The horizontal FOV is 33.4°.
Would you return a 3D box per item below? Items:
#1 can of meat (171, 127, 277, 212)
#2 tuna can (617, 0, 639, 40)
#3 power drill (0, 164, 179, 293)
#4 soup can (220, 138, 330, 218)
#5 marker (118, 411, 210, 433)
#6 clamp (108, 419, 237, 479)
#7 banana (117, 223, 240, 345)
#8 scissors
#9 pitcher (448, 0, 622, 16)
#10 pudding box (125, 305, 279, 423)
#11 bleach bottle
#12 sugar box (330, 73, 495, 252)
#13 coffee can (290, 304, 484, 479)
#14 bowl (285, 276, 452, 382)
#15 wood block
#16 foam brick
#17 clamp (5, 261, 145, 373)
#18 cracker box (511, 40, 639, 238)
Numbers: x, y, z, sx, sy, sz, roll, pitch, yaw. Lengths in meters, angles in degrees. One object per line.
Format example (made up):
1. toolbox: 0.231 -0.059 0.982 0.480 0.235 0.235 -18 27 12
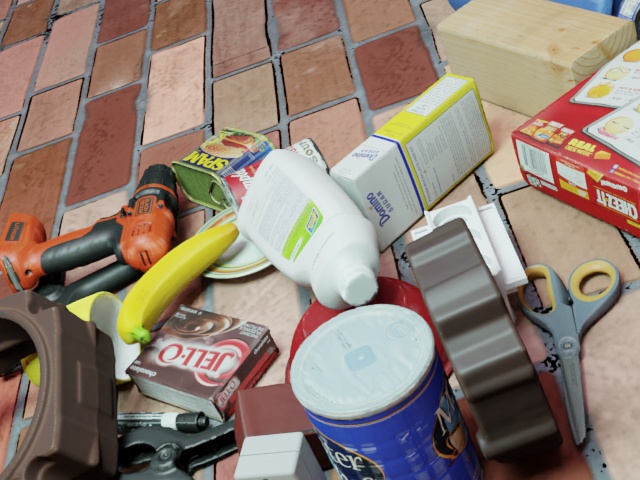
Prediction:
1. can of meat: -0.104 -0.081 1.210 0.083 0.057 0.102 -40 37 -26
2. tuna can: 0.353 -0.230 1.112 0.086 0.086 0.034 -28 33 -6
3. power drill: -0.244 -0.015 1.151 0.188 0.057 0.184 -15 30 6
4. soup can: -0.042 -0.053 1.088 0.102 0.068 0.068 -26 34 -6
5. marker: -0.152 0.162 0.947 0.121 0.020 0.020 -5 39 25
6. clamp: -0.113 0.181 0.884 0.172 0.039 0.120 5 37 25
7. banana: -0.145 0.046 1.037 0.070 0.037 0.197 -2 33 27
8. scissors: 0.214 0.076 0.848 0.096 0.016 0.202 -21 35 4
9. pitcher: 0.275 -0.300 1.229 0.149 0.145 0.243 -47 43 -11
10. pudding box: -0.107 0.111 0.971 0.114 0.039 0.090 9 46 38
11. bleach bottle: -0.006 0.001 0.939 0.103 0.068 0.251 -66 24 14
12. sugar box: 0.094 -0.078 1.057 0.176 0.093 0.048 -38 36 -21
13. coffee can: 0.050 0.131 0.762 0.103 0.140 0.103 -16 35 11
14. bowl: 0.037 0.081 0.912 0.162 0.055 0.162 -16 36 12
15. wood block: 0.231 -0.193 1.130 0.090 0.091 0.206 -36 36 -17
16. foam brick: -0.026 0.148 0.836 0.078 0.053 0.051 -6 44 -13
17. clamp: -0.287 0.063 1.143 0.165 0.036 0.209 8 42 39
18. cracker box: 0.312 -0.104 0.983 0.213 0.072 0.164 -35 37 -17
